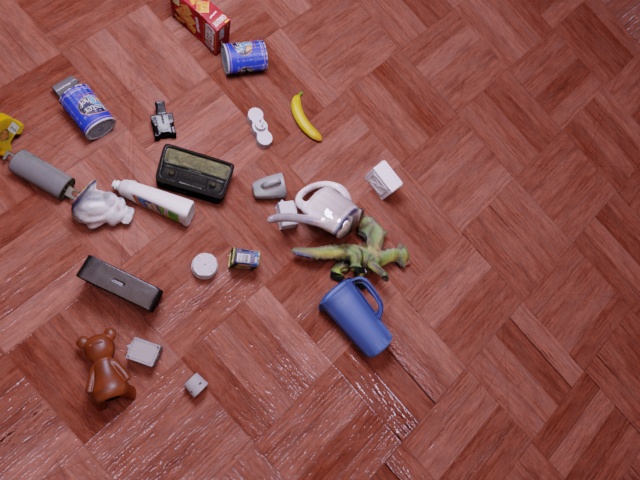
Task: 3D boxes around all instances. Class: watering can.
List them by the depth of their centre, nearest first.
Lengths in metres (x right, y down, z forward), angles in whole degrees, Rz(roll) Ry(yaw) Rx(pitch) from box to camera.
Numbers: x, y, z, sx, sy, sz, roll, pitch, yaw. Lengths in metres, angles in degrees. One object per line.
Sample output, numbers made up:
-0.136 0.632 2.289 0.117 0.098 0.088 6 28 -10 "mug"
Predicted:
0.005 -0.083 1.654 0.226 0.101 0.353 35 43 16 "watering can"

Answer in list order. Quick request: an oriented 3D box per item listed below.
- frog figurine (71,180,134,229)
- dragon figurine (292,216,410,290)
-0.646 -0.085 1.532 0.158 0.124 0.136 38 104 -13 "frog figurine"
0.125 0.019 1.727 0.409 0.120 0.248 24 55 -10 "dragon figurine"
